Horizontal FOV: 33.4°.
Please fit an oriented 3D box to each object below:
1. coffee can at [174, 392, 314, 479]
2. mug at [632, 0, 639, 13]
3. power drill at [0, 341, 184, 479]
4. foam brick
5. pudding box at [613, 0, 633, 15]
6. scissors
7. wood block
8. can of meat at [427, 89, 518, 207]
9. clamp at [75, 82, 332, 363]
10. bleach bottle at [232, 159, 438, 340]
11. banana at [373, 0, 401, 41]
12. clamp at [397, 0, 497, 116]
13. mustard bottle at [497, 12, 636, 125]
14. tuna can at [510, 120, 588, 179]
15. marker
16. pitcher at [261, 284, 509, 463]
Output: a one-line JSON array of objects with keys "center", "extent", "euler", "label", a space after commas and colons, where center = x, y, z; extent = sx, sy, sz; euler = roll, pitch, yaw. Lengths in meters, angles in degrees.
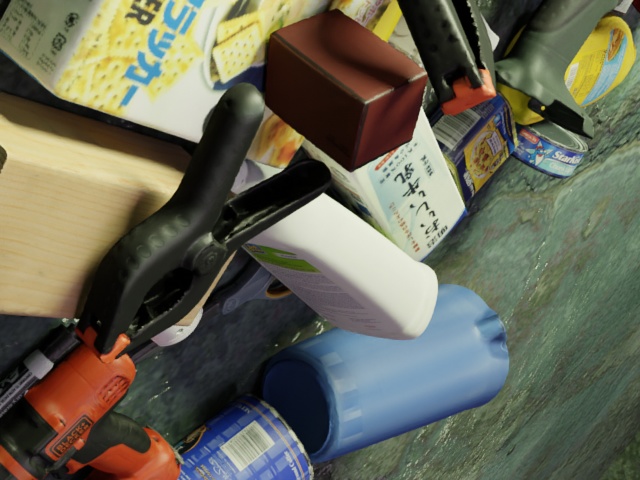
[{"center": [-0.091, 0.216, 0.938], "extent": [0.140, 0.103, 0.103], "euler": [-35, 148, -26], "label": "coffee can"}, {"center": [0.345, -0.254, 1.032], "extent": [0.081, 0.093, 0.117], "euler": [-43, -173, -4], "label": "mug"}, {"center": [-0.189, 0.174, 0.795], "extent": [0.184, 0.057, 0.187], "euler": [-44, 151, -12], "label": "power drill"}, {"center": [0.013, -0.086, 0.610], "extent": [0.051, 0.078, 0.053], "euler": [-31, 148, -33], "label": "foam brick"}, {"center": [0.260, -0.253, 0.949], "extent": [0.113, 0.039, 0.090], "euler": [-2, 126, -51], "label": "pudding box"}, {"center": [-0.065, 0.031, 0.846], "extent": [0.201, 0.016, 0.096], "euler": [-21, 138, -43], "label": "scissors"}, {"center": [-0.142, -0.015, 0.604], "extent": [0.091, 0.090, 0.205], "euler": [-57, 150, 13], "label": "wood block"}, {"center": [0.126, -0.085, 0.939], "extent": [0.084, 0.057, 0.102], "euler": [-47, 152, -10], "label": "can of meat"}, {"center": [-0.064, -0.002, 0.596], "extent": [0.171, 0.039, 0.120], "euler": [-49, 147, 9], "label": "clamp"}, {"center": [-0.005, 0.001, 0.787], "extent": [0.250, 0.103, 0.068], "euler": [41, 60, -53], "label": "bleach bottle"}, {"center": [0.015, -0.143, 0.738], "extent": [0.069, 0.037, 0.198], "euler": [18, 109, -38], "label": "banana"}, {"center": [0.056, -0.166, 0.607], "extent": [0.036, 0.210, 0.164], "euler": [-24, 142, 23], "label": "clamp"}, {"center": [0.245, -0.169, 1.006], "extent": [0.191, 0.058, 0.096], "euler": [-18, 134, -44], "label": "mustard bottle"}, {"center": [0.209, -0.094, 1.015], "extent": [0.085, 0.086, 0.034], "euler": [-6, 130, -52], "label": "tuna can"}, {"center": [-0.209, 0.101, 0.721], "extent": [0.121, 0.020, 0.020], "euler": [-45, 151, -10], "label": "marker"}, {"center": [0.057, 0.135, 1.045], "extent": [0.242, 0.145, 0.149], "euler": [-13, 122, -43], "label": "pitcher"}]
